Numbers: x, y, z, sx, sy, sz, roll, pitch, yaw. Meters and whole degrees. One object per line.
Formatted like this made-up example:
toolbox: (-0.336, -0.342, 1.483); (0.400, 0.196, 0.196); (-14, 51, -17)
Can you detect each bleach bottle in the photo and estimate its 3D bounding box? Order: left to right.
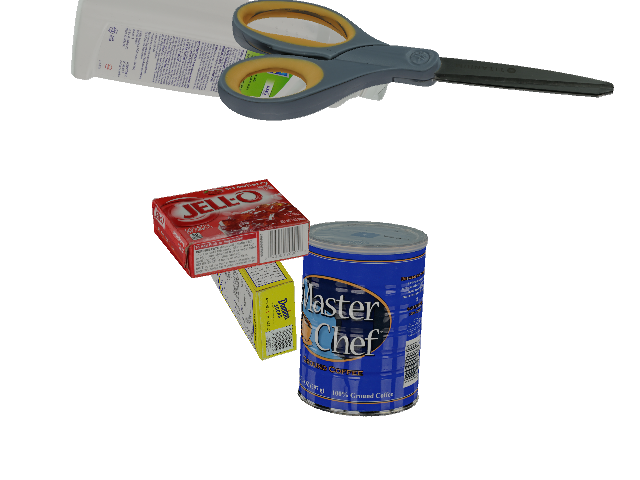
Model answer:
bleach bottle: (-0.070, -0.151, 0.866); (0.250, 0.068, 0.103); (12, -29, -10)

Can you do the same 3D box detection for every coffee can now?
coffee can: (0.034, 0.062, 0.886); (0.103, 0.140, 0.103); (2, 12, -1)

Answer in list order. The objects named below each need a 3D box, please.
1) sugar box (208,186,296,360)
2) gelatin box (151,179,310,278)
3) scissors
sugar box: (-0.077, 0.029, 1.080); (0.048, 0.093, 0.176); (-14, 41, -17)
gelatin box: (-0.062, -0.010, 0.727); (0.089, 0.030, 0.073); (-11, 30, -23)
scissors: (0.035, -0.078, 0.538); (0.202, 0.096, 0.016); (21, -37, 21)
